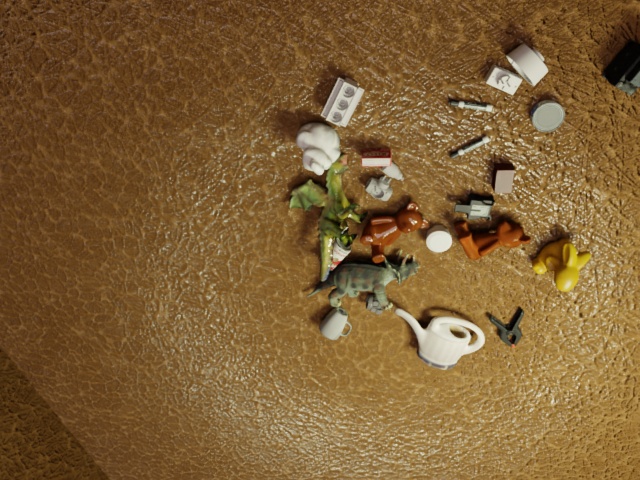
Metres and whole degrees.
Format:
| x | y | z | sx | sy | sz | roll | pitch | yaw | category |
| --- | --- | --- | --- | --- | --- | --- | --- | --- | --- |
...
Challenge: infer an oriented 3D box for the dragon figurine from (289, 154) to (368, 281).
| x | y | z | sx | sy | sz | roll | pitch | yaw | category |
| --- | --- | --- | --- | --- | --- | --- | --- | --- | --- |
| 0.005 | -0.082 | 1.638 | 0.245 | 0.403 | 0.123 | 37 | 25 | 18 | dragon figurine |

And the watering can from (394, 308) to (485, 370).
| x | y | z | sx | sy | sz | roll | pitch | yaw | category |
| --- | --- | --- | --- | --- | --- | --- | --- | --- | --- |
| 0.407 | 0.349 | 1.846 | 0.347 | 0.219 | 0.106 | 14 | 33 | -3 | watering can |

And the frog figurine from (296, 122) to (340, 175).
| x | y | z | sx | sy | sz | roll | pitch | yaw | category |
| --- | --- | --- | --- | --- | --- | --- | --- | --- | --- |
| -0.009 | -0.268 | 1.495 | 0.136 | 0.121 | 0.163 | 35 | 28 | -14 | frog figurine |
